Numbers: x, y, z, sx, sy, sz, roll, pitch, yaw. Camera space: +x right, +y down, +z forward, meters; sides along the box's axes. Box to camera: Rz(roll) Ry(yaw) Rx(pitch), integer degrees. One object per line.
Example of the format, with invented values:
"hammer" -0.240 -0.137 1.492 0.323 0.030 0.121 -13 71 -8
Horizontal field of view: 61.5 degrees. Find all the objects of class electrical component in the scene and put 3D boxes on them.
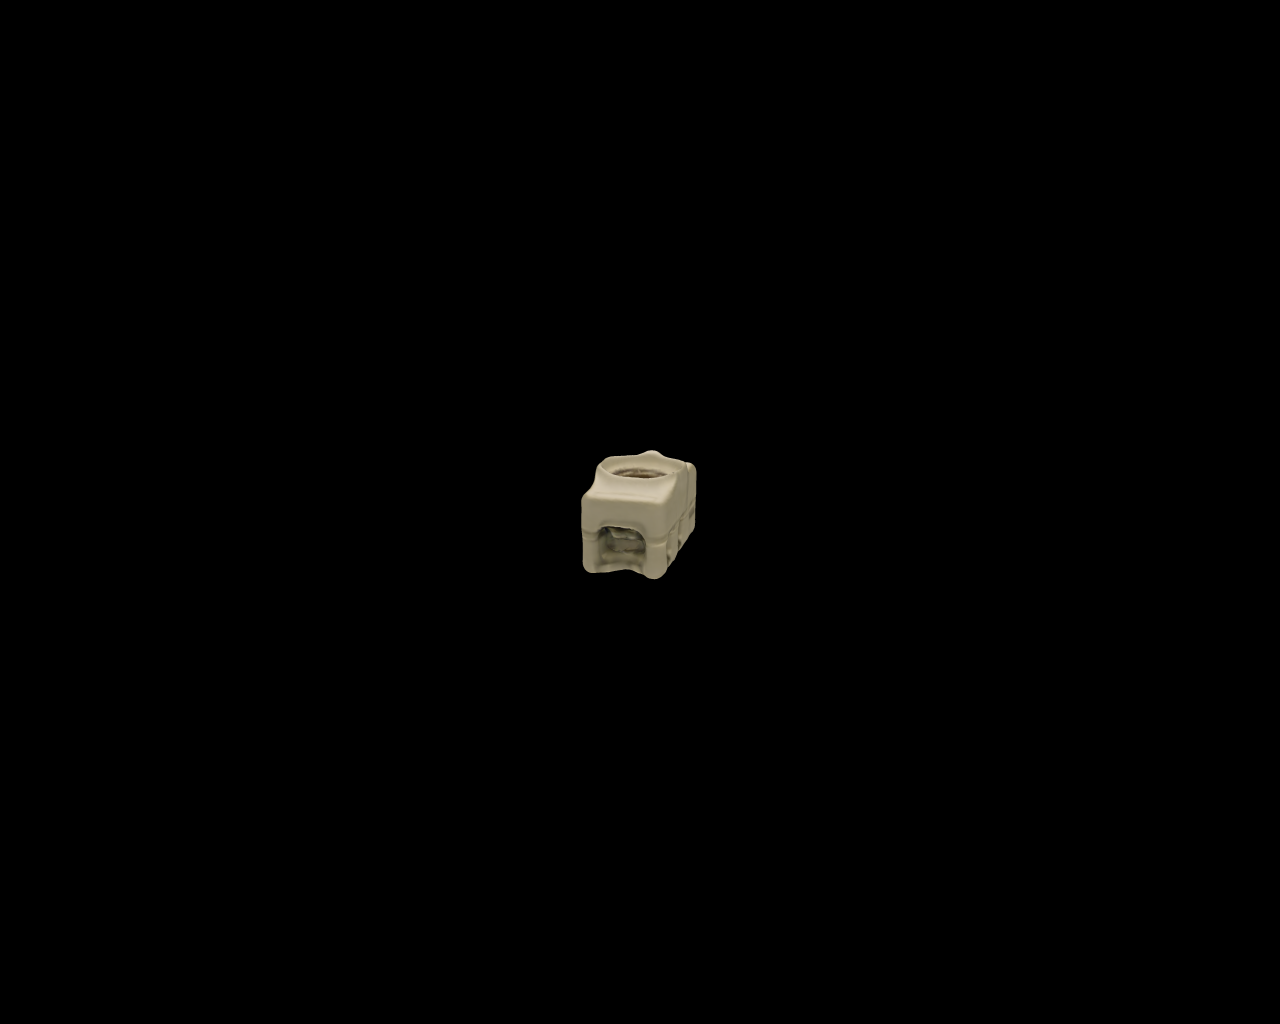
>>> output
"electrical component" 0.001 -0.003 0.650 0.050 0.055 0.090 5 19 15
